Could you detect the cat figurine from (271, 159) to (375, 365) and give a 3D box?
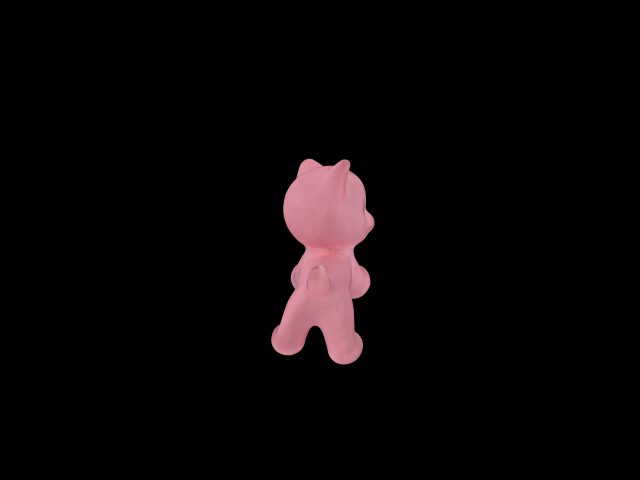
[{"bbox_3d":[0.004,0.001,0.400,0.067,0.118,0.128,4,39,5],"label":"cat figurine"}]
